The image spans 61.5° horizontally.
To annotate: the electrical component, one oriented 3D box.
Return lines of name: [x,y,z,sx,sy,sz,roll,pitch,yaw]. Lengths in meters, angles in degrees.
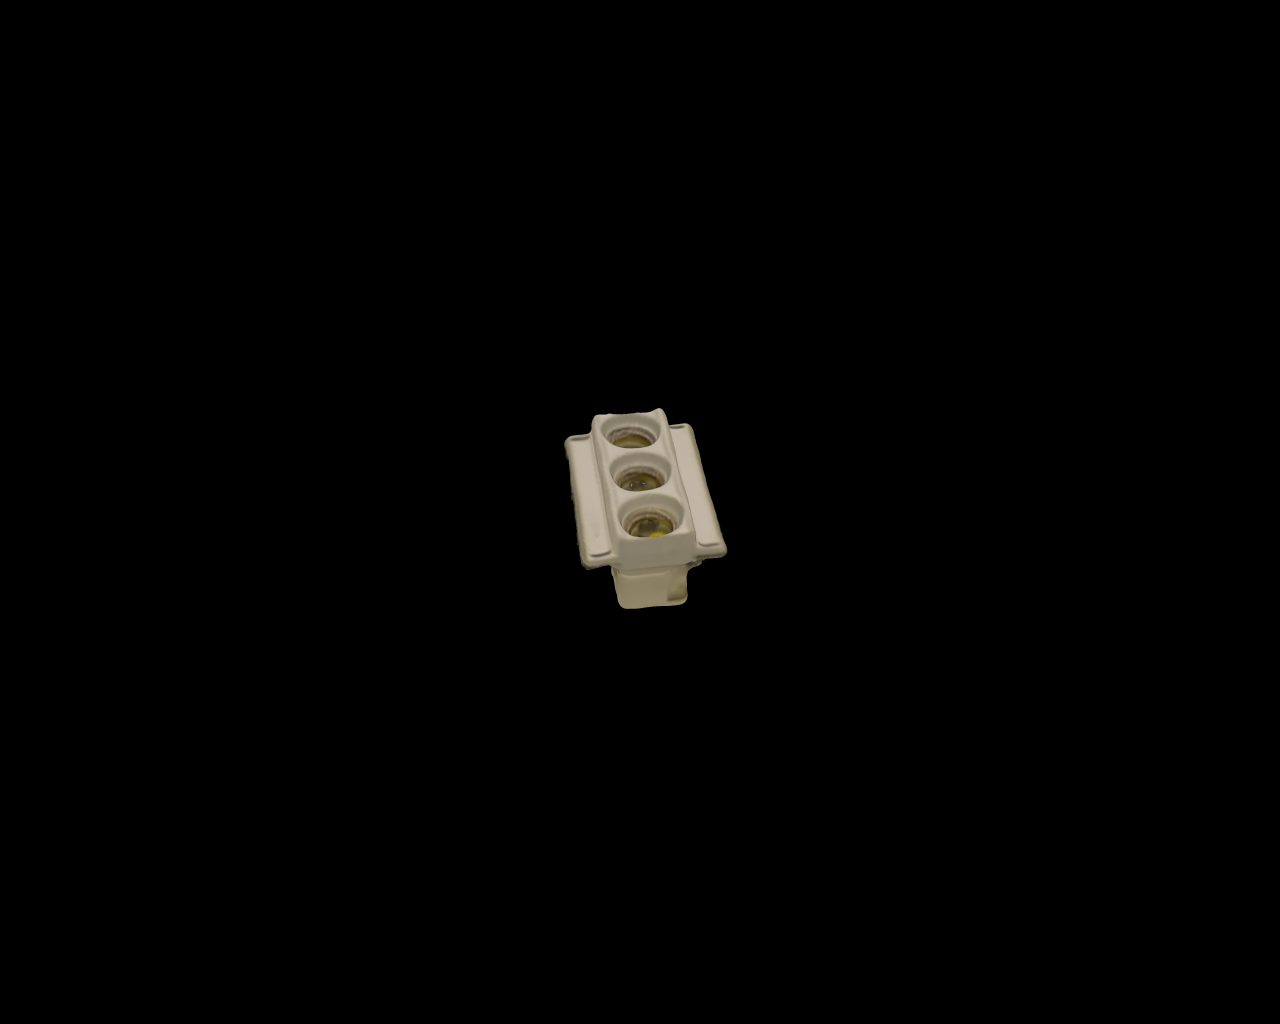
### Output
electrical component: [0.001,-0.003,0.650,0.079,0.063,0.121,-5,40,-6]
